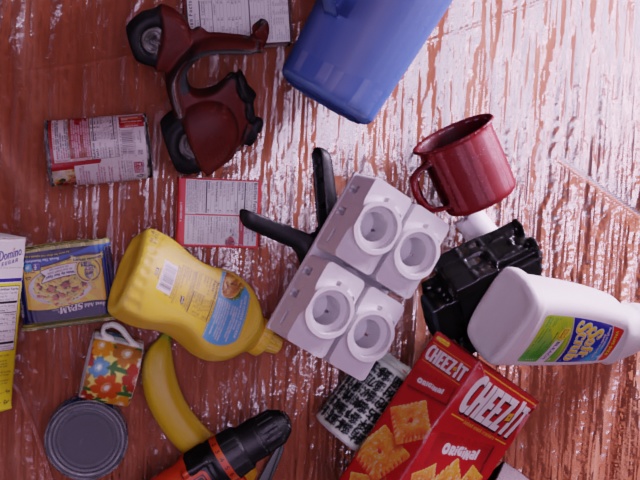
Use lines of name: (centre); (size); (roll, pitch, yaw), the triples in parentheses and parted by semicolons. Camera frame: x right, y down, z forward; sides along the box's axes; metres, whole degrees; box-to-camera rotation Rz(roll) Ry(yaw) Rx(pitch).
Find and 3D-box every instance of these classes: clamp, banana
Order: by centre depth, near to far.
clamp: (-0.007, 0.001, 1.128); (0.120, 0.039, 0.171); (-31, 103, -15)
banana: (-0.138, 0.185, 1.134); (0.069, 0.037, 0.198); (-27, 99, -5)

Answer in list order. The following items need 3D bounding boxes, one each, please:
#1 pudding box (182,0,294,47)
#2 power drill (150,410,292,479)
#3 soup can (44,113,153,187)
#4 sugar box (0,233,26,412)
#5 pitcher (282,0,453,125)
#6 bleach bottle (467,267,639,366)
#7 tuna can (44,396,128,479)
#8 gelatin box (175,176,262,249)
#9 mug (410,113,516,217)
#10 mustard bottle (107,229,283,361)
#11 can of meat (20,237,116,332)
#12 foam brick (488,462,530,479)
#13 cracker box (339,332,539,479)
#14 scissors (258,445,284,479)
pudding box: (-0.086, -0.243, 1.101); (0.113, 0.039, 0.090); (-4, 98, -7)
power drill: (-0.077, 0.288, 1.118); (0.184, 0.057, 0.187); (-31, 104, -1)
soup can: (-0.223, -0.091, 1.077); (0.102, 0.068, 0.068); (-6, 96, -9)
sugar box: (-0.346, 0.078, 1.063); (0.093, 0.048, 0.176); (8, 97, 30)
pitcher: (0.058, -0.248, 1.076); (0.149, 0.145, 0.243); (30, 93, -10)
bleach bottle: (0.278, 0.088, 1.141); (0.250, 0.068, 0.103); (6, 126, -36)
tuna can: (-0.244, 0.206, 1.120); (0.086, 0.034, 0.086); (-1, 96, -9)
gelatin box: (-0.107, -0.029, 1.122); (0.089, 0.030, 0.073); (2, 94, -10)
mug: (0.147, -0.072, 1.128); (0.117, 0.093, 0.081); (-32, 105, -22)
mustard bottle: (-0.119, 0.071, 1.101); (0.191, 0.058, 0.096); (30, 57, -26)
can of meat: (-0.259, 0.044, 1.090); (0.102, 0.057, 0.084); (-7, 94, -10)
foam brick: (0.197, 0.293, 1.171); (0.051, 0.053, 0.078); (36, 44, 3)
cracker box: (0.122, 0.223, 1.123); (0.214, 0.072, 0.164); (-56, 140, -1)
scissors: (-0.071, 0.327, 1.170); (0.096, 0.016, 0.202); (40, 88, -13)
